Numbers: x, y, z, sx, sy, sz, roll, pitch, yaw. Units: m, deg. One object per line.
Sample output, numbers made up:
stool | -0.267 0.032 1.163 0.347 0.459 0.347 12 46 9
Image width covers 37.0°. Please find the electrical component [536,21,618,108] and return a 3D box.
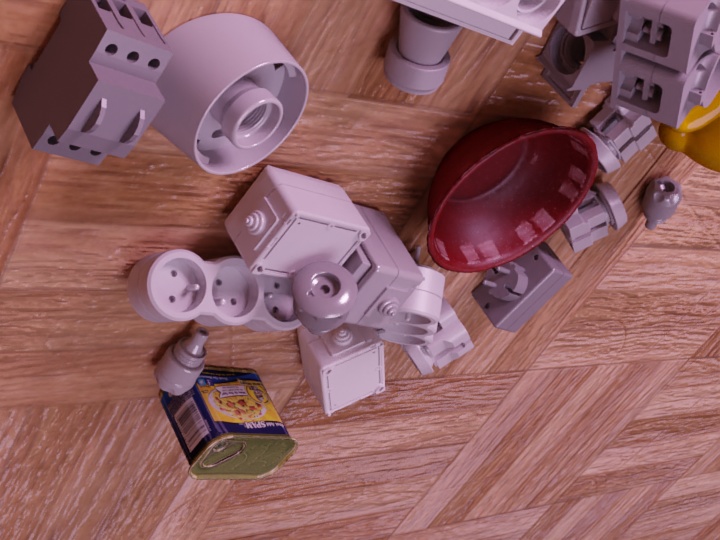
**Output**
electrical component | 0.179 -0.171 0.829 0.064 0.042 0.081 -12 142 -34

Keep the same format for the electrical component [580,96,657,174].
electrical component | 0.219 -0.117 0.929 0.055 0.048 0.066 -44 146 4

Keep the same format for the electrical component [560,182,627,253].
electrical component | 0.217 -0.052 1.010 0.055 0.048 0.066 -26 146 3

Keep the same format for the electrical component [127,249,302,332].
electrical component | -0.112 0.018 0.822 0.138 0.052 0.074 8 172 -34

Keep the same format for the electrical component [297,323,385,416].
electrical component | -0.018 0.073 0.963 0.062 0.061 0.096 -23 146 -14

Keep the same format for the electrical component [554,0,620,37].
electrical component | 0.168 -0.217 0.742 0.062 0.061 0.096 -21 145 -17

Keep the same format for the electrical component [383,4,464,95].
electrical component | 0.043 -0.154 0.735 0.045 0.045 0.055 -12 142 -28

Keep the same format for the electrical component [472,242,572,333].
electrical component | 0.145 0.011 1.030 0.083 0.047 0.076 -47 144 21

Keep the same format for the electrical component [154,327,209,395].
electrical component | -0.143 0.072 0.884 0.035 0.035 0.061 7 128 -44

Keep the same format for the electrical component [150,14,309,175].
electrical component | -0.085 -0.112 0.689 0.099 0.064 0.099 -35 155 -19

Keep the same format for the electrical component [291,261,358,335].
electrical component | -0.029 0.026 0.797 0.048 0.048 0.062 -19 154 -19

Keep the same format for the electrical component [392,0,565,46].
electrical component | 0.076 -0.198 0.688 0.121 0.063 0.078 7 131 -44

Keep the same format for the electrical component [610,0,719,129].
electrical component | 0.252 -0.201 0.759 0.186 0.060 0.105 -51 154 -24

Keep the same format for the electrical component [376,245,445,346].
electrical component | 0.045 0.016 0.937 0.052 0.073 0.138 9 165 2

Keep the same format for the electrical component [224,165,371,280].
electrical component | -0.053 -0.035 0.795 0.096 0.061 0.061 11 127 -47

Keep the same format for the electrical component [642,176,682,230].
electrical component | 0.297 -0.063 1.071 0.035 0.035 0.061 -20 147 -18

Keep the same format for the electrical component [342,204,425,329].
electrical component | 0.000 0.000 0.851 0.061 0.096 0.061 13 126 -43

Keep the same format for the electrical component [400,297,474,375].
electrical component | 0.068 0.064 1.026 0.057 0.058 0.078 -34 147 -2
